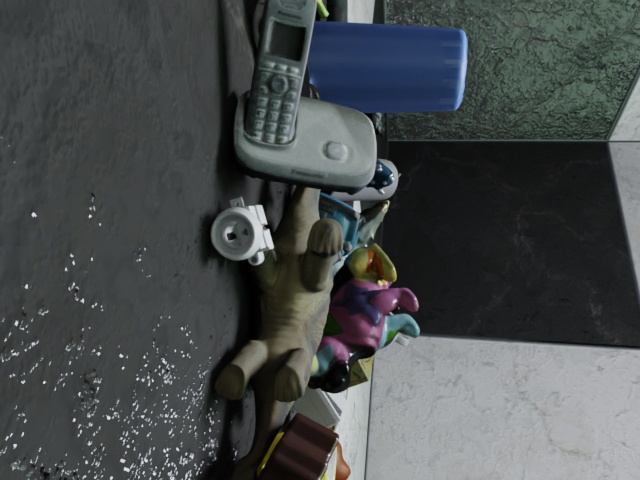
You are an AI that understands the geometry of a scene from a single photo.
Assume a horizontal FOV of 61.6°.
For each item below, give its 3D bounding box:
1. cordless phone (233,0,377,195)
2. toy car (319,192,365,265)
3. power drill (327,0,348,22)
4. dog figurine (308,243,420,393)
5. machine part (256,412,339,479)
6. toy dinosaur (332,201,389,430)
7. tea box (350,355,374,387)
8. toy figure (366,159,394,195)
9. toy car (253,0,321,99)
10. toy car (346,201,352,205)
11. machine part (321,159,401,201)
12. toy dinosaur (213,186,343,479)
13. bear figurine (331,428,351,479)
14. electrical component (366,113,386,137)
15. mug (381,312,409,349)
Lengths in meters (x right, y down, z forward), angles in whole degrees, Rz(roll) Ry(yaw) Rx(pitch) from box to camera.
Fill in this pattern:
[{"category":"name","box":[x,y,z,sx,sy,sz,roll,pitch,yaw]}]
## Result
[{"category":"cordless phone","box":[-0.006,-0.146,0.535,0.089,0.147,0.184,-123,-137,-71]},{"category":"toy car","box":[-0.002,-0.002,0.814,0.103,0.109,0.161,-60,173,-18]},{"category":"power drill","box":[0.035,-0.384,1.006,0.232,0.086,0.207,-59,157,-65]},{"category":"dog figurine","box":[0.028,0.119,0.790,0.192,0.219,0.108,57,-16,36]},{"category":"machine part","box":[-0.044,0.254,0.525,0.179,0.056,0.179,-58,170,-16]},{"category":"toy dinosaur","box":[0.034,0.120,0.988,0.192,0.131,0.404,-16,114,-79]},{"category":"tea box","box":[0.055,0.234,1.108,0.068,0.098,0.170,63,15,-11]},{"category":"toy figure","box":[0.032,-0.102,0.782,0.064,0.155,0.058,52,44,-74]},{"category":"toy car","box":[-0.040,-0.208,0.644,0.201,0.056,0.073,81,21,-43]},{"category":"toy car","box":[0.043,-0.073,1.149,0.089,0.053,0.202,87,14,-53]},{"category":"machine part","box":[0.055,-0.103,0.920,0.243,0.079,0.079,-6,100,-47]},{"category":"toy dinosaur","box":[-0.031,0.044,0.625,0.198,0.105,0.471,86,18,-71]},{"category":"bear figurine","box":[0.015,0.411,0.899,0.120,0.132,0.196,-61,175,19]},{"category":"electrical component","box":[0.040,-0.211,0.871,0.058,0.134,0.115,41,51,-51]},{"category":"mug","box":[0.127,0.176,1.070,0.107,0.110,0.080,24,86,-80]}]
